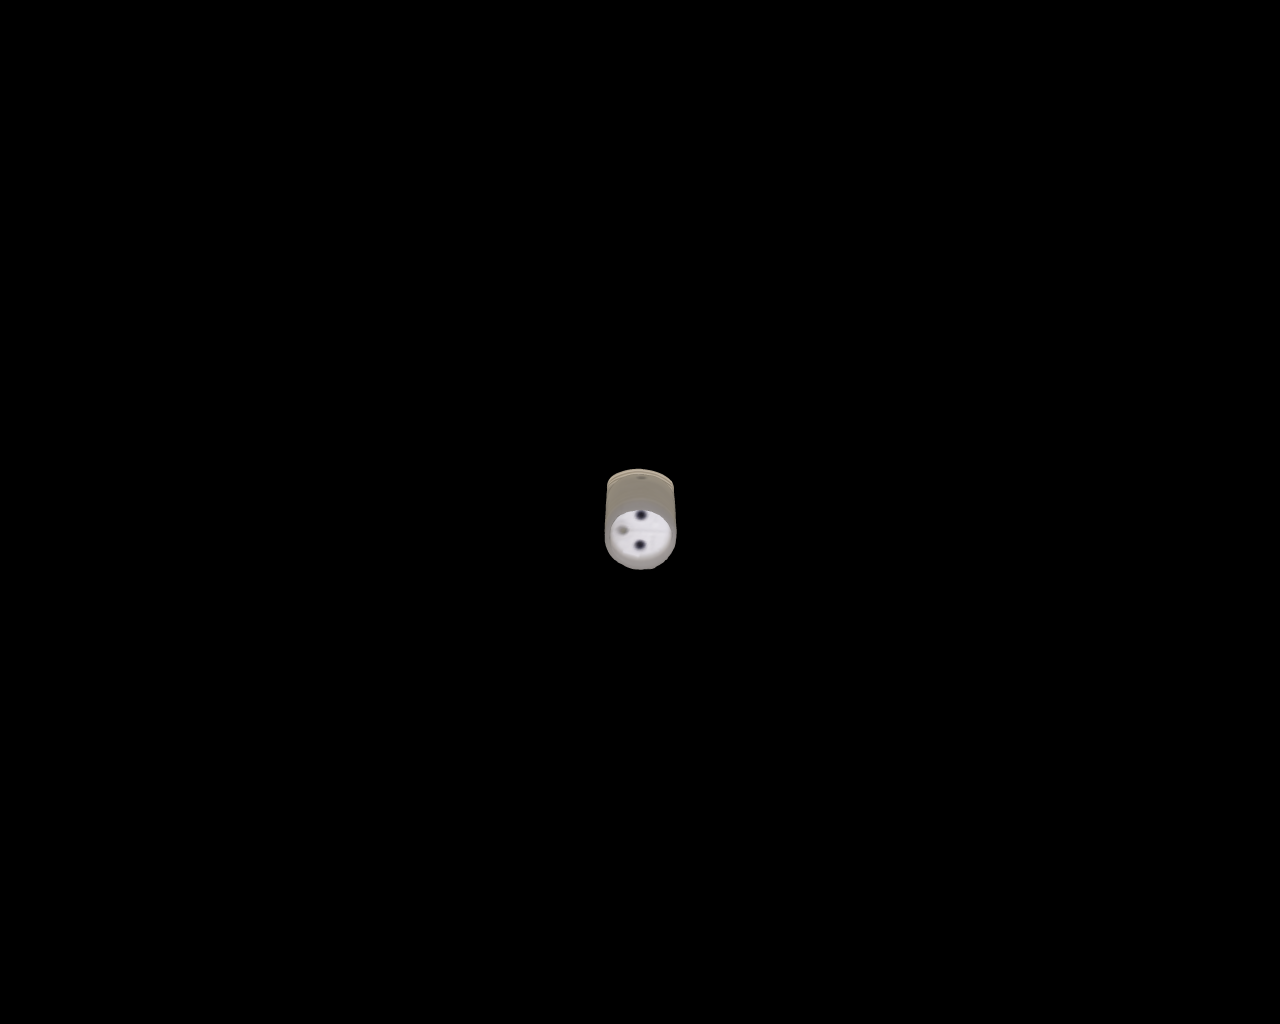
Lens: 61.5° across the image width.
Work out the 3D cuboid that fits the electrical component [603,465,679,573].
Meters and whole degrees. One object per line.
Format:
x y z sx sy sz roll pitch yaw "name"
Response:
0.001 -0.003 0.650 0.043 0.043 0.081 0 28 0 "electrical component"
